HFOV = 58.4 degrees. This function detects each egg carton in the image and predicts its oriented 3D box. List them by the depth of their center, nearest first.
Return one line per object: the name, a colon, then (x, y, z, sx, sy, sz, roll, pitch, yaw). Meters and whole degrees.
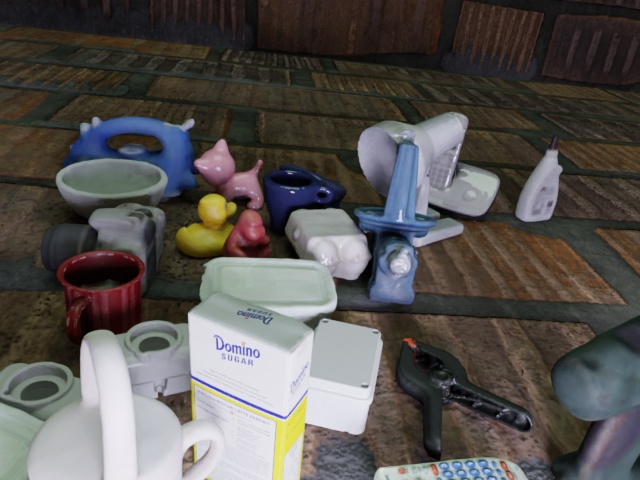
egg carton: (0.008, 0.003, 0.871, 0.107, 0.069, 0.150, -3, 29, -21)

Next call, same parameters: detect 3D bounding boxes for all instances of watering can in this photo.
watering can: (-0.152, 0.154, 0.392, 0.100, 0.194, 0.173, 27, 32, 34)

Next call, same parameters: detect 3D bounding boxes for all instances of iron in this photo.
iron: (-0.340, -0.158, 1.018, 0.258, 0.141, 0.118, 5, 27, -6)

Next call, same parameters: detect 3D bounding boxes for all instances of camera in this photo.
camera: (-0.287, 0.000, 0.765, 0.137, 0.101, 0.143, 5, 27, -5)

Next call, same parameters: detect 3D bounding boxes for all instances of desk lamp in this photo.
desk lamp: (0.159, -0.104, 0.962, 0.204, 0.213, 0.117, -15, 34, -37)

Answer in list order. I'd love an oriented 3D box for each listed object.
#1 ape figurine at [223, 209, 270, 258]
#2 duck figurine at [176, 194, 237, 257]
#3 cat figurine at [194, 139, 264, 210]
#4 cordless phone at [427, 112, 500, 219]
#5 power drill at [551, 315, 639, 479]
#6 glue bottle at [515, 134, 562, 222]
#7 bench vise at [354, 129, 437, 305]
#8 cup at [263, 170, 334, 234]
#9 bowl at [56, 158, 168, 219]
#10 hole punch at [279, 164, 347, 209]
ape figurine: (-0.103, 0.001, 0.821, 0.078, 0.092, 0.075, -16, 35, -39)
duck figurine: (-0.168, -0.027, 0.866, 0.105, 0.086, 0.077, -17, 36, -40)
cat figurine: (-0.160, -0.118, 1.013, 0.128, 0.118, 0.067, -2, 28, -18)
cordless phone: (0.278, -0.144, 1.105, 0.147, 0.185, 0.094, 19, 29, 22)
power drill: (0.296, 0.144, 0.513, 0.230, 0.208, 0.075, -6, 29, -24)
glue bottle: (0.436, -0.121, 1.113, 0.078, 0.173, 0.037, -5, 29, -24)
bench vise: (0.121, -0.033, 0.804, 0.122, 0.220, 0.207, -1, 28, -16)
cup: (-0.039, -0.057, 0.950, 0.117, 0.095, 0.092, 10, 27, 5)
bowl: (-0.331, -0.070, 0.922, 0.167, 0.075, 0.167, 6, 27, -3)
hole punch: (-0.015, -0.096, 1.037, 0.108, 0.091, 0.101, 24, 31, 30)
